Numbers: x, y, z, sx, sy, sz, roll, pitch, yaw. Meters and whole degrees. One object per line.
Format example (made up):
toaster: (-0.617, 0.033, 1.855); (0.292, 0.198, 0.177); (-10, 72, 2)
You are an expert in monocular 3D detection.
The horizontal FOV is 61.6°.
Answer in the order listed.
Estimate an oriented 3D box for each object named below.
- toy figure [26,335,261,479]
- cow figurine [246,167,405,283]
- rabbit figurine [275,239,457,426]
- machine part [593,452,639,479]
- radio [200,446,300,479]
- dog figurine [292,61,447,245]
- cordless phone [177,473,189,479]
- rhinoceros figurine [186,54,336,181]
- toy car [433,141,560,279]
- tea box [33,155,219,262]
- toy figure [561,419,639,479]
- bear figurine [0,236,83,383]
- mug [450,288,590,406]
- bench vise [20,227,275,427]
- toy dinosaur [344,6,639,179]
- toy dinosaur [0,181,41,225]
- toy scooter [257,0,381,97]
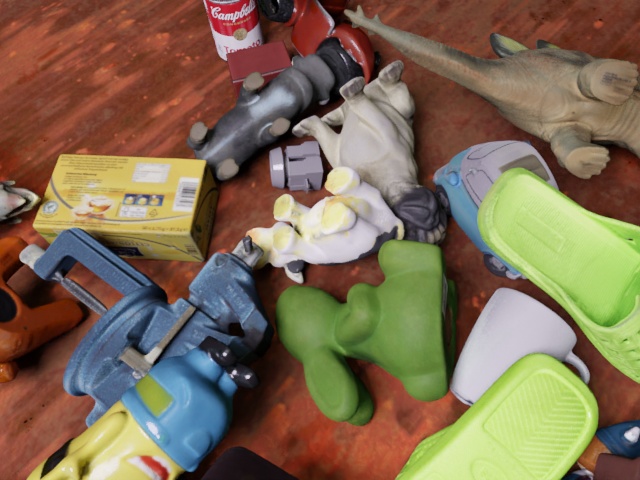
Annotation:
toy figure: (-0.131, 0.150, 0.401); (0.082, 0.089, 0.180); (49, 66, -9)
cow figurine: (-0.002, -0.003, 0.546); (0.167, 0.098, 0.068); (-23, 52, 41)
rabbit figurine: (0.038, 0.091, 0.506); (0.170, 0.121, 0.159); (-3, 67, 22)
machine part: (0.252, 0.265, 0.365); (0.201, 0.087, 0.201); (20, 76, -8)
radio: (-0.060, 0.275, 0.361); (0.131, 0.073, 0.229); (25, 96, 8)
dog figurine: (0.084, -0.083, 0.603); (0.172, 0.121, 0.190); (-37, 95, -40)
cordless phone: (-0.203, 0.231, 0.445); (0.184, 0.088, 0.146); (22, 66, 18)
rhinoceros figurine: (-0.063, -0.140, 0.621); (0.190, 0.112, 0.073); (-40, 91, 0)
toy car: (0.193, -0.046, 0.558); (0.109, 0.102, 0.162); (-21, 62, -7)
tea box: (-0.207, -0.035, 0.590); (0.170, 0.068, 0.098); (4, 62, 6)
toy figure: (0.223, 0.209, 0.443); (0.058, 0.064, 0.154); (32, 69, 28)
bear figurine: (-0.356, 0.103, 0.516); (0.196, 0.132, 0.120); (-35, 100, 17)
mug: (0.178, 0.117, 0.491); (0.110, 0.080, 0.107); (39, 82, 16)
bench vise: (-0.169, 0.058, 0.499); (0.241, 0.129, 0.223); (34, 88, 11)
toy dinosaur: (0.253, -0.147, 0.558); (0.471, 0.105, 0.199); (16, 27, -16)
toy dinosaur: (-0.474, 0.047, 0.527); (0.405, 0.192, 0.131); (-43, 91, -2)
toy scooter: (0.017, -0.269, 0.693); (0.184, 0.075, 0.135); (49, 45, 3)
